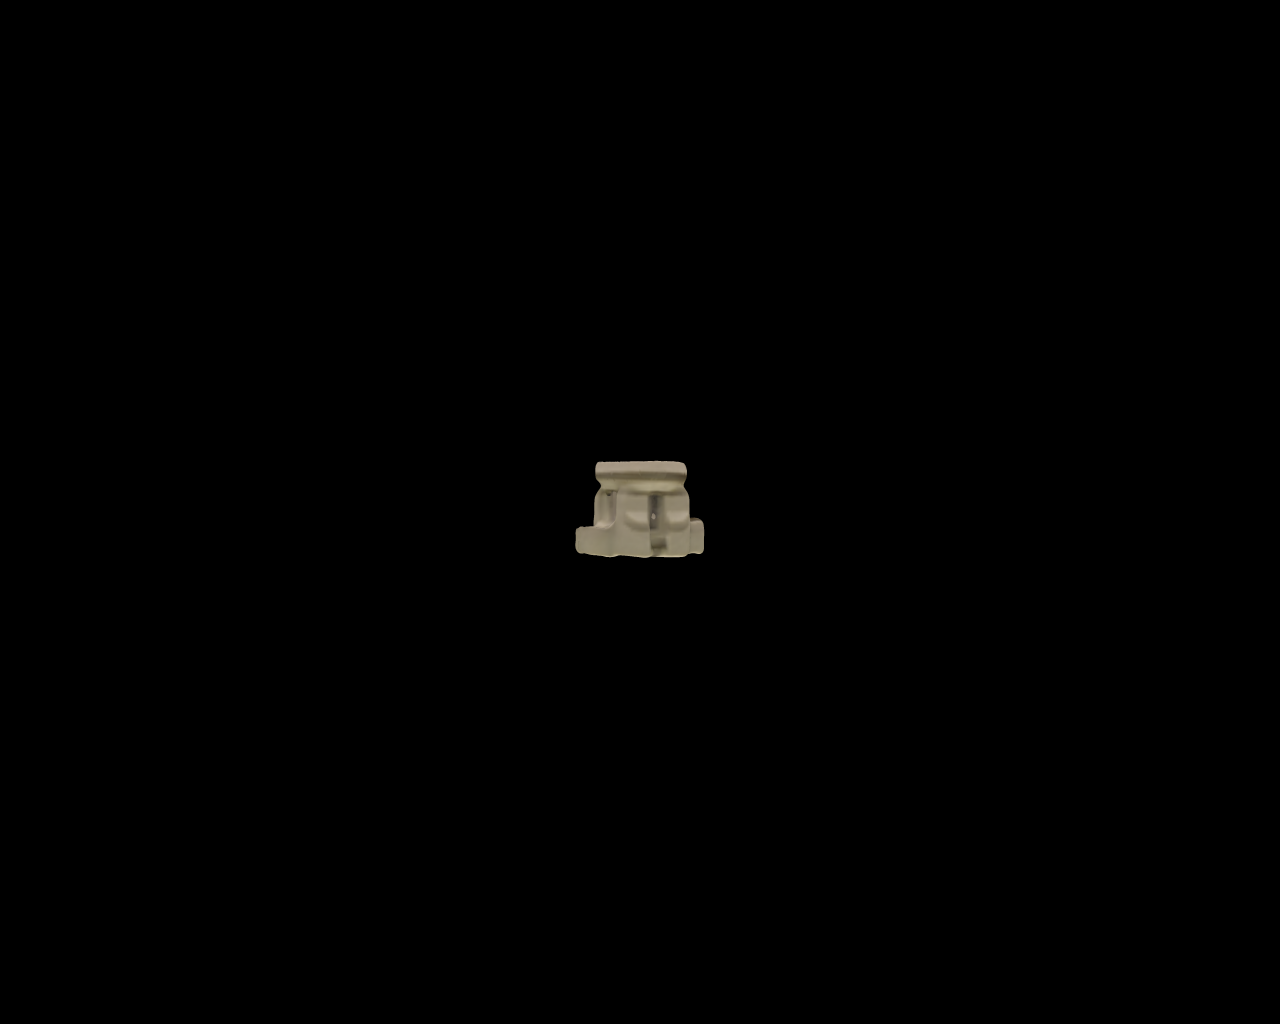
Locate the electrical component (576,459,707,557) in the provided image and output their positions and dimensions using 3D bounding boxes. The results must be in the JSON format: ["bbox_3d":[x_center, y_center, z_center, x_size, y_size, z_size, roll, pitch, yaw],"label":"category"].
[{"bbox_3d":[0.001,-0.003,0.650,0.078,0.057,0.058,0,0,-25],"label":"electrical component"}]
